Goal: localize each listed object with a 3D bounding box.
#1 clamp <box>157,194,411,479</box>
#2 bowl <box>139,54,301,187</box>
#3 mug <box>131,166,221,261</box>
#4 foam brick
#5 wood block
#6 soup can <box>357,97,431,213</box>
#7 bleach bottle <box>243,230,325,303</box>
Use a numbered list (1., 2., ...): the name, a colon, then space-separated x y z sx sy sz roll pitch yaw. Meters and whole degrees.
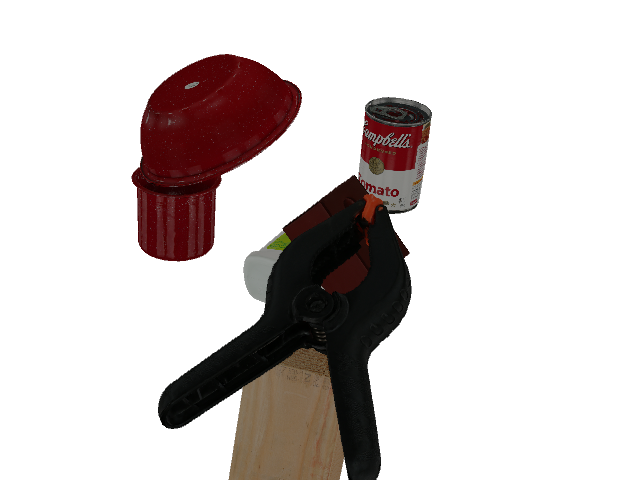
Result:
1. clamp: 0.007 0.051 0.564 0.120 0.171 0.039 26 -26 20
2. bowl: -0.101 -0.117 0.947 0.162 0.055 0.162 -20 33 13
3. mug: -0.155 -0.036 1.140 0.093 0.081 0.117 -3 29 -14
4. foam brick: 0.020 0.001 0.830 0.051 0.078 0.052 -34 3 42
5. wood block: -0.026 0.184 0.956 0.090 0.206 0.090 14 23 9
6. soup can: 0.074 -0.087 1.096 0.068 0.102 0.068 4 30 -3
7. bleach bottle: 0.011 -0.008 1.322 0.103 0.068 0.250 14 36 24
